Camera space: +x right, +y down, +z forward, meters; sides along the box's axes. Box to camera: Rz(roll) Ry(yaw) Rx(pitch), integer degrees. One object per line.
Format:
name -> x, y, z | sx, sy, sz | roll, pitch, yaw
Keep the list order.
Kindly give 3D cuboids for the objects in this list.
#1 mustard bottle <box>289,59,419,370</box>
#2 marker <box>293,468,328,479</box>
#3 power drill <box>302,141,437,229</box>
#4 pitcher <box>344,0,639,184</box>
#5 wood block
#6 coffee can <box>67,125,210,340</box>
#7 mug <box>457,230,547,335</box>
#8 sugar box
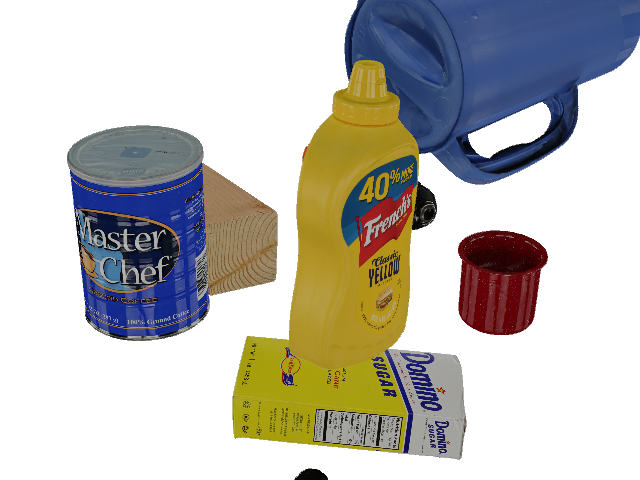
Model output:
mustard bottle -> 0.024, -0.019, 0.678 | 0.058, 0.192, 0.096 | 21, 30, 36
marker -> -0.031, 0.135, 0.480 | 0.020, 0.020, 0.120 | 0, 17, 33
power drill -> 0.040, 0.008, 1.012 | 0.057, 0.188, 0.185 | -6, 24, -30
pitcher -> 0.153, -0.154, 0.871 | 0.242, 0.149, 0.145 | -21, 37, -33
wood block -> -0.140, -0.020, 1.285 | 0.090, 0.090, 0.206 | -12, 26, -29
coffee can -> -0.141, -0.007, 0.842 | 0.103, 0.140, 0.103 | 0, 28, 0
mug -> 0.187, 0.041, 1.141 | 0.093, 0.081, 0.117 | -5, 30, -10
sugar box -> 0.023, 0.121, 0.837 | 0.176, 0.048, 0.093 | 2, 26, 2
